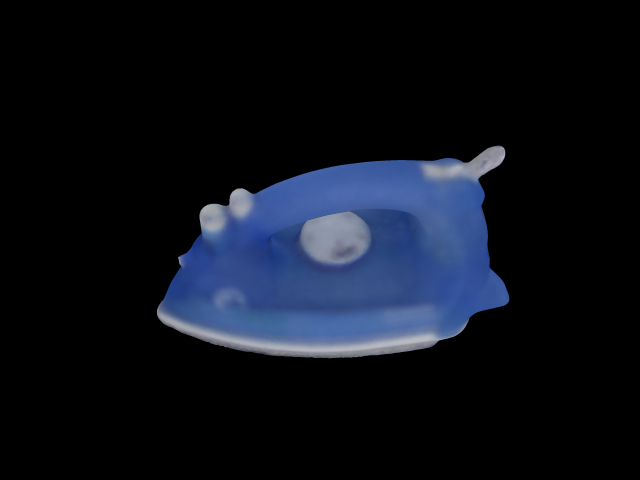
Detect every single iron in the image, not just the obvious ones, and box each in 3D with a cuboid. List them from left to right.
[{"bbox_3d":[0.004,0.001,0.400,0.258,0.141,0.118,-7,50,-6],"label":"iron"}]
